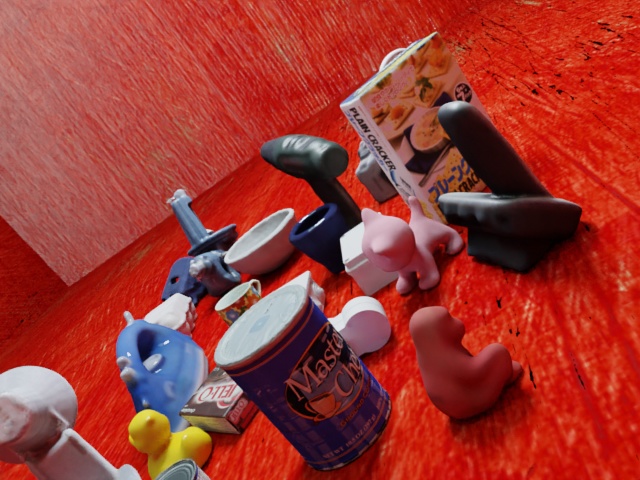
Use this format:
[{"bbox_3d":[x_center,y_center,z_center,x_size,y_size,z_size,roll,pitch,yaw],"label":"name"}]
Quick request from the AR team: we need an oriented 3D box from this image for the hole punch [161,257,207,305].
[{"bbox_3d":[-0.309,0.101,1.289,0.108,0.091,0.101,-19,25,47],"label":"hole punch"}]

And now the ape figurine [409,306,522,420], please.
[{"bbox_3d":[0.107,0.092,0.464,0.076,0.092,0.077,-40,17,-9],"label":"ape figurine"}]

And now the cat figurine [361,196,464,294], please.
[{"bbox_3d":[0.099,-0.001,0.684,0.067,0.118,0.128,-16,27,50],"label":"cat figurine"}]

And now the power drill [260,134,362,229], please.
[{"bbox_3d":[-0.001,-0.090,0.965,0.076,0.209,0.229,-43,18,-19],"label":"power drill"}]

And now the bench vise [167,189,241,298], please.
[{"bbox_3d":[-0.237,-0.004,1.198,0.121,0.220,0.207,-37,17,1],"label":"bench vise"}]

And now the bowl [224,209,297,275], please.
[{"bbox_3d":[-0.101,0.016,1.120,0.167,0.075,0.167,-34,17,12],"label":"bowl"}]

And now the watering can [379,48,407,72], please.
[{"bbox_3d":[0.184,-0.280,1.122,0.101,0.194,0.172,-43,18,-19],"label":"watering can"}]

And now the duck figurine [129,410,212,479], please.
[{"bbox_3d":[-0.185,0.238,0.679,0.104,0.086,0.078,-23,22,39],"label":"duck figurine"}]

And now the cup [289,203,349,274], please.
[{"bbox_3d":[0.008,0.003,0.897,0.092,0.095,0.117,-41,17,-12],"label":"cup"}]

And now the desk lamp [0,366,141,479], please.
[{"bbox_3d":[-0.322,0.253,0.693,0.118,0.214,0.202,-45,18,-23],"label":"desk lamp"}]

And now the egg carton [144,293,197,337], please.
[{"bbox_3d":[-0.296,0.168,1.120,0.107,0.069,0.150,-36,17,3],"label":"egg carton"}]

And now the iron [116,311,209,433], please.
[{"bbox_3d":[-0.249,0.191,0.837,0.118,0.141,0.258,-38,17,-4],"label":"iron"}]

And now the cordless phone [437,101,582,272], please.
[{"bbox_3d":[0.170,-0.068,0.601,0.094,0.185,0.147,-41,17,-13],"label":"cordless phone"}]

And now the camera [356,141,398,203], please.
[{"bbox_3d":[0.141,-0.161,1.054,0.136,0.101,0.143,-28,19,29],"label":"camera"}]
